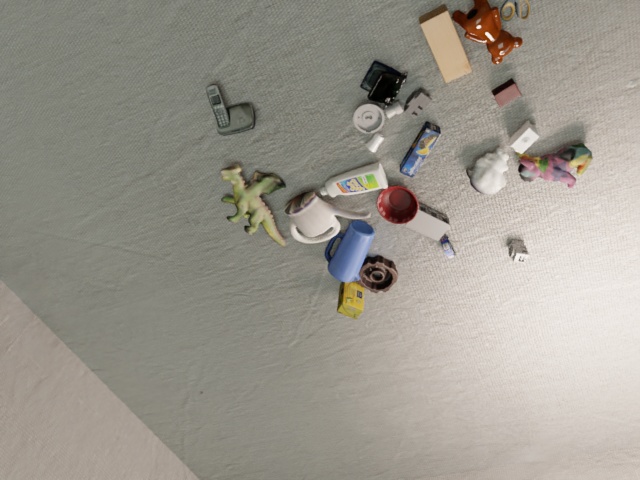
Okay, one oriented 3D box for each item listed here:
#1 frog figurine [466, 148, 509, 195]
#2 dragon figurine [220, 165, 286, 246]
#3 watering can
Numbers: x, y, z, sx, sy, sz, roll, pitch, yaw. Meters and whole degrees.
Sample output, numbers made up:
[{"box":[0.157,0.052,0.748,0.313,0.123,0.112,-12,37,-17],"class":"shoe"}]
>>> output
[{"box":[0.615,-0.242,1.838,0.137,0.125,0.156,46,132,-1],"class":"frog figurine"},{"box":[-0.232,-0.152,2.021,0.406,0.125,0.240,32,114,-26],"class":"dragon figurine"},{"box":[0.006,-0.101,2.007,0.344,0.106,0.221,-25,119,30],"class":"watering can"}]
